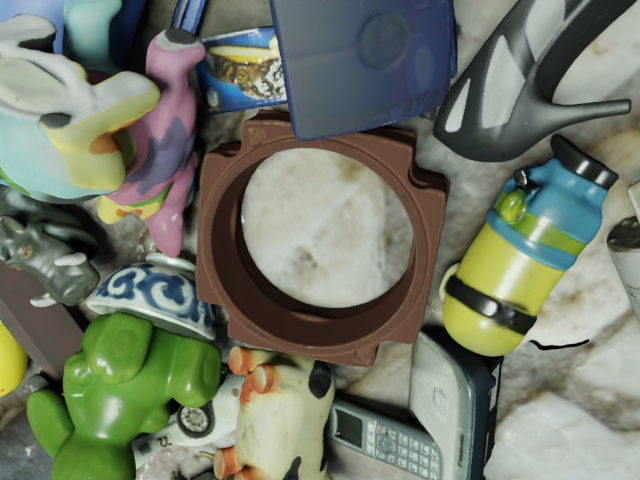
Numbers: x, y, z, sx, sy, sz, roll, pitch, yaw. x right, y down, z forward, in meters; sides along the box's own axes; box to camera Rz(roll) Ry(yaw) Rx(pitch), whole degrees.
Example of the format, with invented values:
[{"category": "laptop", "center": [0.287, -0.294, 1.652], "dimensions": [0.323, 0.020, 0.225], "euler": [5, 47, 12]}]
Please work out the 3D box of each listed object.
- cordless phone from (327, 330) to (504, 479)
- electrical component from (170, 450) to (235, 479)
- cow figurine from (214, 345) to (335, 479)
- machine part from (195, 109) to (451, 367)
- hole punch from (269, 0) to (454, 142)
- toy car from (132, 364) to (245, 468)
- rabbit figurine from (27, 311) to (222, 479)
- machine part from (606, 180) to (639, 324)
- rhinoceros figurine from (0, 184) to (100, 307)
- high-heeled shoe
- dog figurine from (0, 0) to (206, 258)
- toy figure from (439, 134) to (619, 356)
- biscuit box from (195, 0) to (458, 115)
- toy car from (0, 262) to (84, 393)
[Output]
[{"category": "cordless phone", "center": [0.071, 0.149, 0.508], "dimensions": [0.184, 0.089, 0.146], "euler": [10, 111, 29]}, {"category": "electrical component", "center": [-0.125, 0.279, 0.606], "dimensions": [0.102, 0.045, 0.078], "euler": [-40, 125, 23]}, {"category": "cow figurine", "center": [-0.027, 0.197, 0.501], "dimensions": [0.127, 0.086, 0.194], "euler": [5, 92, -32]}, {"category": "machine part", "center": [-0.001, -0.001, 0.462], "dimensions": [0.202, 0.087, 0.200], "euler": [10, 110, 7]}, {"category": "hole punch", "center": [0.026, -0.129, 0.338], "dimensions": [0.116, 0.092, 0.142], "euler": [-5, 118, 10]}, {"category": "toy car", "center": [-0.157, 0.190, 0.564], "dimensions": [0.202, 0.073, 0.056], "euler": [-26, 101, 19]}, {"category": "rabbit figurine", "center": [-0.193, 0.155, 0.473], "dimensions": [0.159, 0.170, 0.121], "euler": [-2, 154, 37]}, {"category": "machine part", "center": [0.295, 0.061, 0.423], "dimensions": [0.079, 0.079, 0.243], "euler": [-25, 102, 18]}, {"category": "rhinoceros figurine", "center": [-0.274, -0.021, 0.500], "dimensions": [0.190, 0.112, 0.073], "euler": [46, 109, 3]}, {"category": "high-heeled shoe", "center": [0.156, -0.181, 0.392], "dimensions": [0.145, 0.086, 0.248], "euler": [5, 94, 40]}, {"category": "dog figurine", "center": [-0.155, -0.054, 0.403], "dimensions": [0.109, 0.191, 0.219], "euler": [25, 139, 7]}, {"category": "toy figure", "center": [0.160, 0.010, 0.429], "dimensions": [0.082, 0.089, 0.180], "euler": [33, 114, 8]}, {"category": "biscuit box", "center": [0.005, -0.144, 0.425], "dimensions": [0.203, 0.063, 0.059], "euler": [-5, 109, 14]}, {"category": "toy car", "center": [-0.291, 0.079, 0.548], "dimensions": [0.053, 0.089, 0.202], "euler": [-22, 105, 40]}]
